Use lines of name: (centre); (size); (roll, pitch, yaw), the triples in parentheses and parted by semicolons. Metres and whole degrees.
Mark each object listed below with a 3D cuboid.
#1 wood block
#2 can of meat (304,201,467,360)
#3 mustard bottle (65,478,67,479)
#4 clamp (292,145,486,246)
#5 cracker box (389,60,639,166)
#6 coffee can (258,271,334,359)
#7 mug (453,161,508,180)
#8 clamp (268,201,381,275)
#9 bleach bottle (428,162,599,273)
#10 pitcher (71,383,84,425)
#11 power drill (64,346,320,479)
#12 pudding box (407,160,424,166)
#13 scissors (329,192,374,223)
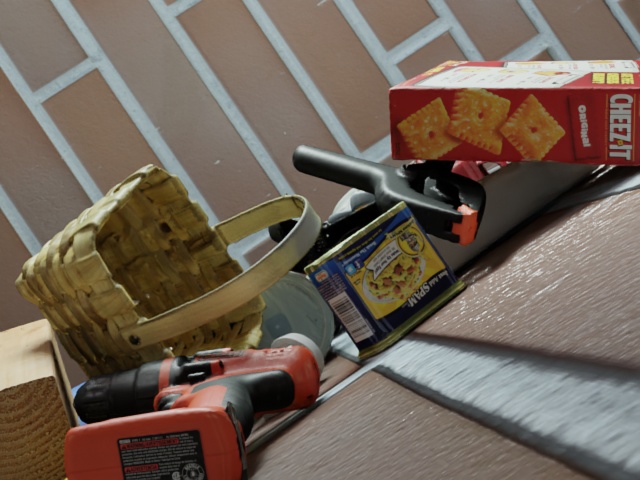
wood block: (-0.245, 0.137, 0.854); (0.090, 0.091, 0.206); (-18, 12, -12)
can of meat: (0.050, 0.030, 0.832); (0.102, 0.084, 0.058); (-34, 0, -30)
mustard bottle: (-0.212, 0.223, 0.740); (0.192, 0.058, 0.096); (-35, -2, 19)
clamp: (0.090, -0.049, 0.930); (0.164, 0.036, 0.210); (-9, 25, -25)
cracker box: (0.186, -0.112, 0.927); (0.214, 0.072, 0.164); (4, 18, 23)
coffee can: (-0.042, 0.081, 1.030); (0.103, 0.103, 0.140); (-34, 0, -4)
mug: (0.177, -0.054, 1.249); (0.117, 0.081, 0.093); (-34, 0, 36)
clamp: (-0.007, 0.001, 1.002); (0.120, 0.039, 0.172); (-2, -19, -19)
bleach bottle: (0.177, -0.042, 1.002); (0.250, 0.068, 0.103); (-32, 0, -13)
pitcher: (-0.304, 0.255, 1.275); (0.242, 0.145, 0.149); (-30, 10, -26)
power drill: (-0.101, 0.118, 0.709); (0.184, 0.057, 0.187); (-10, 8, 10)
pudding box: (0.123, -0.036, 1.385); (0.090, 0.113, 0.039); (-34, 3, 23)
scissors: (0.091, -0.018, 1.070); (0.096, 0.016, 0.201); (-21, -23, 39)
